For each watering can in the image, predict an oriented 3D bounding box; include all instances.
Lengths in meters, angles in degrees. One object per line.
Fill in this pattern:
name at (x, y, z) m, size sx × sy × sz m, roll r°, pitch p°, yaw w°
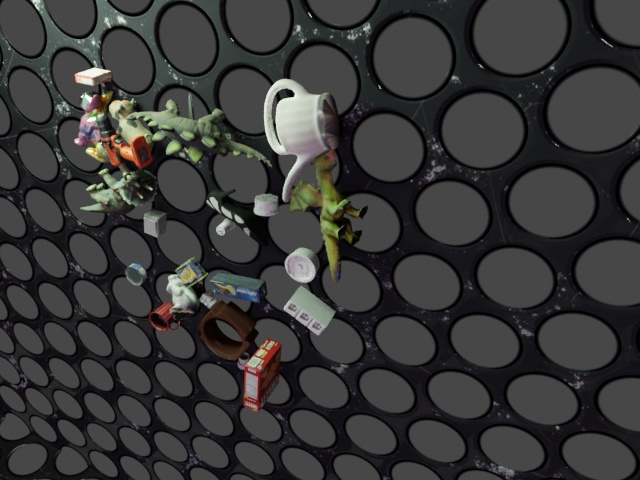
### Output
watering can at (-0.046, -0.280, 1.449) m, size 0.224 × 0.105 × 0.344 m, roll -2°, pitch 106°, yaw 27°

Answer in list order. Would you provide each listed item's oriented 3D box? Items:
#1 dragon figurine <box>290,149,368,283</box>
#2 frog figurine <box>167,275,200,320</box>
dragon figurine at (0.005, -0.079, 1.566) m, size 0.245 × 0.123 × 0.401 m, roll 33°, pitch 125°, yaw 28°
frog figurine at (-0.519, 0.208, 1.955) m, size 0.122 × 0.163 × 0.135 m, roll -13°, pitch 153°, yaw 14°
